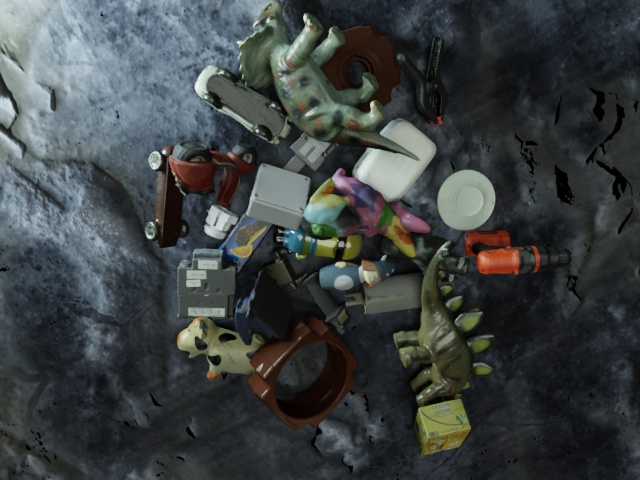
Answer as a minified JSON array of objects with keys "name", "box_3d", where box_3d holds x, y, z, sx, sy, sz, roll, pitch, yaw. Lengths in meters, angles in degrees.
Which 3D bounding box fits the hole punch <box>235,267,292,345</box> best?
[{"name":"hole punch","box_3d":[-0.129,0.139,1.089,0.092,0.142,0.115,-18,123,28]}]

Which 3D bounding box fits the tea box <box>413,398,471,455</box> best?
[{"name":"tea box","box_3d":[0.264,0.414,1.183,0.098,0.068,0.169,-11,146,-5]}]

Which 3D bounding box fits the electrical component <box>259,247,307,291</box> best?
[{"name":"electrical component","box_3d":[-0.079,0.066,1.136,0.078,0.045,0.102,-26,102,29]}]

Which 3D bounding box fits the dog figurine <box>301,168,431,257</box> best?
[{"name":"dog figurine","box_3d":[0.095,-0.035,1.029,0.219,0.191,0.108,29,129,10]}]

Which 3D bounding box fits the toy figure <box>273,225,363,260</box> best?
[{"name":"toy figure","box_3d":[-0.003,0.000,1.103,0.180,0.089,0.082,5,139,-12]}]

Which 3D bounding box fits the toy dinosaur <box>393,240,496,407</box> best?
[{"name":"toy dinosaur","box_3d":[0.259,0.212,1.135,0.199,0.105,0.470,-21,123,1]}]

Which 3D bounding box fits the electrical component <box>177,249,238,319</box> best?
[{"name":"electrical component","box_3d":[-0.219,0.085,1.053,0.115,0.058,0.134,4,102,-9]}]

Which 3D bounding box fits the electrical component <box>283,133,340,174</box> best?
[{"name":"electrical component","box_3d":[-0.027,-0.175,1.087,0.119,0.048,0.074,-43,102,2]}]

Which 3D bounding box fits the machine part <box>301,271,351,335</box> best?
[{"name":"machine part","box_3d":[0.017,0.131,1.147,0.039,0.084,0.139,-34,95,29]}]

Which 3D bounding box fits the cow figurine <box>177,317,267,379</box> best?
[{"name":"cow figurine","box_3d":[-0.202,0.223,1.132,0.195,0.085,0.127,10,103,-8]}]

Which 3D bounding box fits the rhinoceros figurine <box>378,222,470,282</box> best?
[{"name":"rhinoceros figurine","box_3d":[0.218,0.023,1.114,0.190,0.112,0.073,17,141,-4]}]

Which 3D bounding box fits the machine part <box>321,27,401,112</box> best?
[{"name":"machine part","box_3d":[0.073,-0.331,1.061,0.179,0.056,0.179,-1,101,-6]}]

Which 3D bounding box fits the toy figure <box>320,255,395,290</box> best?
[{"name":"toy figure","box_3d":[0.078,0.072,1.102,0.155,0.064,0.058,-8,61,11]}]

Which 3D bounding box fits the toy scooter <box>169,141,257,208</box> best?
[{"name":"toy scooter","box_3d":[-0.210,-0.122,1.049,0.184,0.075,0.135,-6,122,-38]}]

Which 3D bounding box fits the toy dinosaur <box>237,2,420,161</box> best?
[{"name":"toy dinosaur","box_3d":[-0.005,-0.264,0.986,0.192,0.131,0.404,-31,96,33]}]

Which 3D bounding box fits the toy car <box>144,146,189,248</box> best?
[{"name":"toy car","box_3d":[-0.299,-0.085,1.058,0.053,0.089,0.202,15,104,29]}]

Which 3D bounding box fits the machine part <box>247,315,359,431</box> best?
[{"name":"machine part","box_3d":[-0.034,0.275,1.124,0.201,0.087,0.201,-45,123,-13]}]

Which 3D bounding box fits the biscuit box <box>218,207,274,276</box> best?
[{"name":"biscuit box","box_3d":[-0.174,0.023,1.105,0.063,0.059,0.202,34,97,-13]}]

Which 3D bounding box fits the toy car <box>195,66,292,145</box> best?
[{"name":"toy car","box_3d":[-0.146,-0.263,1.052,0.201,0.056,0.073,31,90,-13]}]

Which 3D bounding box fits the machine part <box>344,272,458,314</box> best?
[{"name":"machine part","box_3d":[0.173,0.111,1.153,0.243,0.079,0.079,-8,103,-4]}]
